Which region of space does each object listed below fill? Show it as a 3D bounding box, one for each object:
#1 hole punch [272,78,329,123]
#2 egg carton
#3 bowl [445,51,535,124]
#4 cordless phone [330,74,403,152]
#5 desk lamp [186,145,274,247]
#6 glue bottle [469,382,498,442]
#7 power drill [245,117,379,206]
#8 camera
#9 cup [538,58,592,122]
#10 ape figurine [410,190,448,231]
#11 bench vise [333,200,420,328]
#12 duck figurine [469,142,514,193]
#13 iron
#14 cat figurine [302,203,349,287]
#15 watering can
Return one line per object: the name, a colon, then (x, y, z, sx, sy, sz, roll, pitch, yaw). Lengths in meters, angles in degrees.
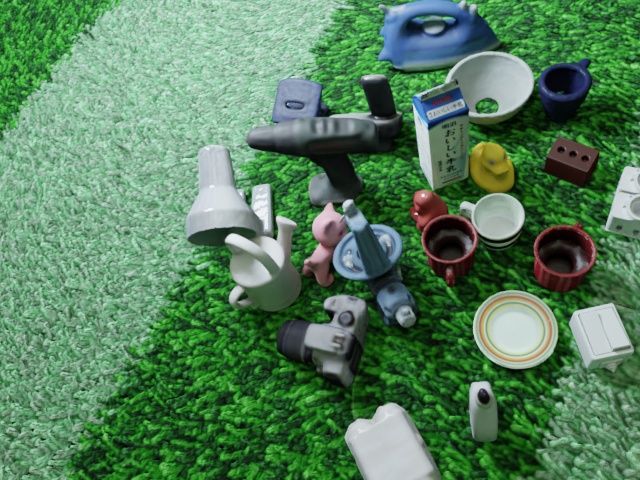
hole punch: (-0.043, -0.278, 1.211, 0.108, 0.091, 0.101, 11, 65, 20)
egg carton: (0.110, 0.327, 0.856, 0.107, 0.069, 0.150, -30, 59, -3)
bowl: (0.332, -0.286, 1.128, 0.167, 0.075, 0.167, -6, 61, 11)
cordless phone: (0.081, -0.259, 1.114, 0.147, 0.185, 0.094, -1, 62, 14)
desk lamp: (-0.166, -0.061, 1.054, 0.117, 0.214, 0.203, -11, 60, 9)
glue bottle: (0.231, 0.236, 0.813, 0.037, 0.173, 0.078, -8, 60, 11)
power drill: (0.000, -0.150, 1.062, 0.229, 0.209, 0.075, -9, 60, 10)
camera: (0.002, 0.157, 0.957, 0.136, 0.101, 0.143, 9, 65, 19)
cup: (0.463, -0.278, 1.078, 0.118, 0.095, 0.091, -45, 61, -11)
ape figurine: (0.192, -0.060, 1.032, 0.076, 0.092, 0.078, 10, 65, 20)
bench vise: (0.100, 0.033, 0.930, 0.121, 0.220, 0.206, -44, 61, -11)
duck figurine: (0.315, -0.146, 1.050, 0.077, 0.086, 0.104, -24, 59, 1)
iron: (0.246, -0.449, 1.200, 0.257, 0.142, 0.118, -2, 62, 14)
cat figurine: (0.009, 0.004, 1.029, 0.067, 0.118, 0.128, 24, 71, 25)
watering can: (-0.102, 0.037, 0.995, 0.100, 0.194, 0.173, 6, 64, 18)
